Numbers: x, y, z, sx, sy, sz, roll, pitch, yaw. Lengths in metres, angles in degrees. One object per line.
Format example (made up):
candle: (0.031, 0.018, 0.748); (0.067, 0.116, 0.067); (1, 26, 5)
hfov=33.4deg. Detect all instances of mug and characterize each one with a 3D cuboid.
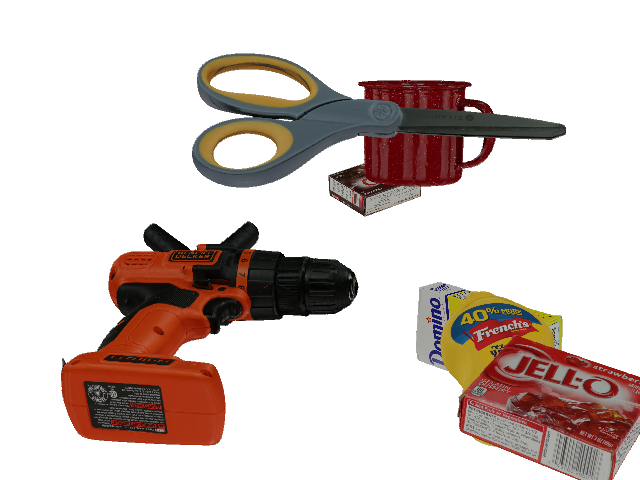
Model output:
mug: (0.088, -0.088, 0.874); (0.117, 0.081, 0.093); (5, 12, 26)

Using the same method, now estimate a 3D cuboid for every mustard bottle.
mustard bottle: (0.153, 0.097, 0.905); (0.096, 0.058, 0.191); (-8, 27, -3)

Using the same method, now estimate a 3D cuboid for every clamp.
clamp: (-0.109, 0.025, 1.076); (0.120, 0.039, 0.171); (-11, 33, -11)

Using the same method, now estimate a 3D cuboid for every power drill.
power drill: (-0.077, 0.062, 0.719); (0.184, 0.057, 0.187); (-1, 24, 13)

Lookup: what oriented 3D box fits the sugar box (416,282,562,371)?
sugar box: (0.186, 0.112, 1.200); (0.177, 0.093, 0.048); (14, 18, 43)

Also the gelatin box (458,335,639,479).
gelatin box: (0.132, 0.092, 0.594); (0.089, 0.030, 0.073); (19, 33, 28)

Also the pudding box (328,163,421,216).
pudding box: (0.082, -0.082, 1.601); (0.113, 0.039, 0.090); (-22, 35, -30)

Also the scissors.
scissors: (0.019, -0.052, 0.566); (0.202, 0.096, 0.016); (18, -30, 15)
